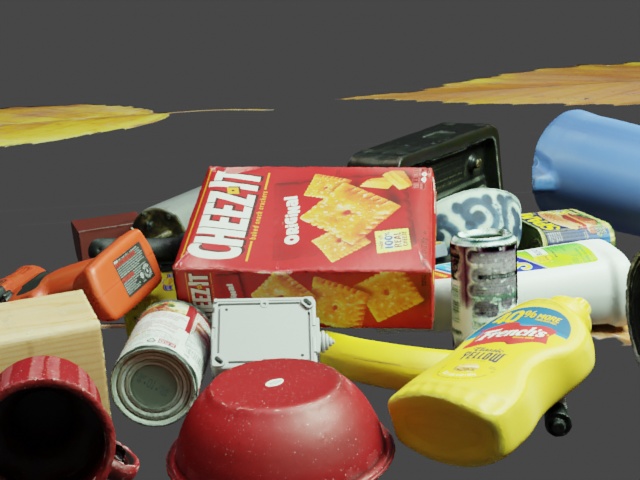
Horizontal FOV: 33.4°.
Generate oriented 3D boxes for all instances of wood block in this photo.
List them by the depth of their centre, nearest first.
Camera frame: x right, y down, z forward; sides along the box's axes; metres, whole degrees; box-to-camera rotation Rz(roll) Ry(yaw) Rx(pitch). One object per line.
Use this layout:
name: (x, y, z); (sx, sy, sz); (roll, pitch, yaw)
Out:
wood block: (-0.268, 0.107, 0.790); (0.205, 0.091, 0.090); (-9, 17, -19)

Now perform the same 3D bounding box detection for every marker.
marker: (0.173, 0.114, 0.798); (0.020, 0.020, 0.121); (-1, 16, 8)

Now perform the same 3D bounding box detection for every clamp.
clamp: (-0.131, 0.013, 1.066); (0.171, 0.039, 0.120); (-1, -2, 9)

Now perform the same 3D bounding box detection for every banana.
banana: (0.054, 0.099, 0.858); (0.198, 0.037, 0.069); (6, 0, 26)

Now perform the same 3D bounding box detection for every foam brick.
foam brick: (-0.241, 0.003, 1.223); (0.078, 0.051, 0.053); (-9, 18, -18)

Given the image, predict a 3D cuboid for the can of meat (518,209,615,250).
can of meat: (0.245, 0.003, 1.109); (0.083, 0.057, 0.102); (-5, 16, -16)

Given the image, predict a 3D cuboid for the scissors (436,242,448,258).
scissors: (0.019, 0.024, 1.008); (0.201, 0.016, 0.096); (-9, 2, -7)

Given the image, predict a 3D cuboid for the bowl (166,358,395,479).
bowl: (-0.029, 0.124, 0.743); (0.162, 0.055, 0.162); (-3, 15, 1)

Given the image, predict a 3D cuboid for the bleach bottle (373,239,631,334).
bleach bottle: (0.143, 0.050, 0.958); (0.250, 0.068, 0.102); (-7, 15, -3)

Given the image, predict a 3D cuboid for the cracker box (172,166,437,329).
cracker box: (-0.006, 0.001, 0.932); (0.214, 0.072, 0.164); (1, 35, 7)

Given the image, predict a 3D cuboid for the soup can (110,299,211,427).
soup can: (-0.123, 0.096, 0.840); (0.068, 0.068, 0.102); (-3, 16, 2)

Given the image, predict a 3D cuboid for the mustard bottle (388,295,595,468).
mustard bottle: (0.141, 0.090, 0.768); (0.096, 0.058, 0.191); (-2, 21, 46)

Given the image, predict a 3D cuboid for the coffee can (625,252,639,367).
coffee can: (0.322, 0.054, 0.827); (0.140, 0.103, 0.103); (-4, 16, -2)

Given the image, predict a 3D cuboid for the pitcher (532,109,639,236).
pitcher: (0.375, -0.067, 1.201); (0.144, 0.149, 0.243); (38, -10, -39)

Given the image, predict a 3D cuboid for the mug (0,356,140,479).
mug: (-0.175, 0.130, 0.716); (0.117, 0.093, 0.081); (25, 3, -16)

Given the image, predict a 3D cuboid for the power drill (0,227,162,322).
power drill: (-0.247, 0.057, 0.939); (0.188, 0.057, 0.184); (-16, 18, 25)

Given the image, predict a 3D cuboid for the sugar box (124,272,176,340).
sugar box: (-0.092, 0.058, 1.008); (0.176, 0.048, 0.093); (-5, 16, -1)
